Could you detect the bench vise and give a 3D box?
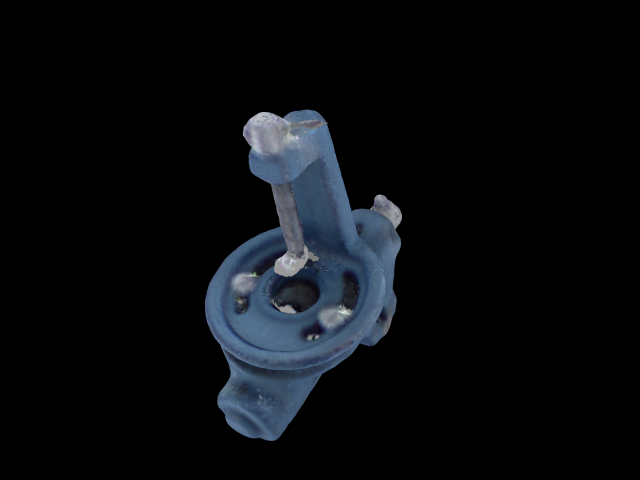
[{"bbox_3d":[-0.008,0.000,0.403,0.121,0.220,0.207,7,32,12],"label":"bench vise"}]
